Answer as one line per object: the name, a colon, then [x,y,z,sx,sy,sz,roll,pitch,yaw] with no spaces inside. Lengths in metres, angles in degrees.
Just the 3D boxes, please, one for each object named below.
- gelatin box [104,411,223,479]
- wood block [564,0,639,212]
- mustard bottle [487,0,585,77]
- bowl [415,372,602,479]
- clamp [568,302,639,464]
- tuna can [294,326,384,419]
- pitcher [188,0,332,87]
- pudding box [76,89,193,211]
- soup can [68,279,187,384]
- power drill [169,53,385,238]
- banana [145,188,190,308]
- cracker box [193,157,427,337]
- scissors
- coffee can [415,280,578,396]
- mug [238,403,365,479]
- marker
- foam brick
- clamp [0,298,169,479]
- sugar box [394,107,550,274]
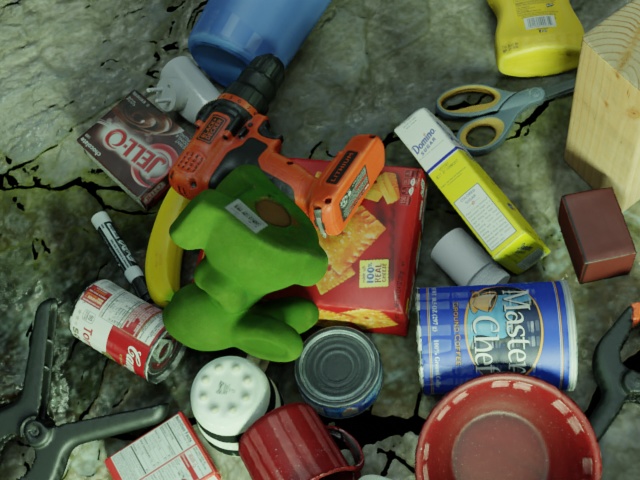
gelatin box: [-0.148,0.218,1.010,0.089,0.030,0.073,-32,62,-8]
wood block: [0.303,-0.128,1.024,0.090,0.206,0.090,-35,63,-10]
mustard bottle: [0.234,-0.275,1.192,0.096,0.058,0.191,-6,63,4]
bowl: [0.163,0.199,0.947,0.162,0.055,0.162,0,82,2]
clamp: [0.282,0.142,0.984,0.120,0.039,0.171,-2,60,1]
tuna can: [0.018,0.127,1.030,0.086,0.034,0.086,-3,63,6]
pitcher: [-0.055,-0.289,1.210,0.145,0.149,0.242,30,72,-5]
pudding box: [-0.197,-0.099,1.174,0.114,0.039,0.090,40,75,24]
soup can: [-0.190,0.089,1.060,0.102,0.068,0.068,27,70,20]
power drill: [-0.034,-0.094,1.062,0.188,0.057,0.184,22,67,24]
banana: [-0.148,-0.002,1.109,0.070,0.037,0.197,-18,49,29]
cracker box: [-0.007,0.001,1.077,0.214,0.072,0.164,6,64,11]
scissors: [0.226,-0.137,1.147,0.202,0.016,0.096,-2,64,7]
coffee can: [0.161,0.091,0.990,0.140,0.103,0.103,-3,63,6]
mug: [-0.013,0.201,0.974,0.117,0.093,0.081,-11,52,-33]
marker: [-0.207,0.019,1.126,0.020,0.020,0.121,-32,63,-9]
foam brick: [0.272,-0.004,1.052,0.051,0.053,0.078,-13,63,1]
clamp: [-0.256,0.184,1.019,0.164,0.036,0.210,34,87,10]
sugar box: [0.152,-0.050,1.066,0.048,0.093,0.176,-39,64,14]
